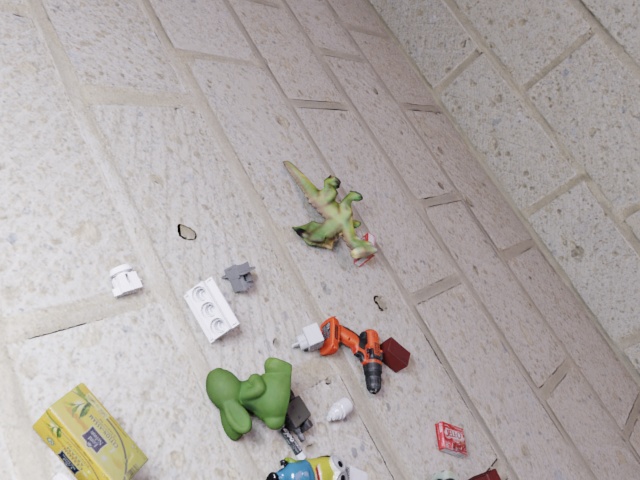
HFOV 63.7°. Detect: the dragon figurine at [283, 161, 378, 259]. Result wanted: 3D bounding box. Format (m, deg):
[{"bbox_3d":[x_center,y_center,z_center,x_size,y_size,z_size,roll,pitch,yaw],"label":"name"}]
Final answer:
[{"bbox_3d":[0.005,-0.080,1.584,0.411,0.119,0.248,32,43,6],"label":"dragon figurine"}]
